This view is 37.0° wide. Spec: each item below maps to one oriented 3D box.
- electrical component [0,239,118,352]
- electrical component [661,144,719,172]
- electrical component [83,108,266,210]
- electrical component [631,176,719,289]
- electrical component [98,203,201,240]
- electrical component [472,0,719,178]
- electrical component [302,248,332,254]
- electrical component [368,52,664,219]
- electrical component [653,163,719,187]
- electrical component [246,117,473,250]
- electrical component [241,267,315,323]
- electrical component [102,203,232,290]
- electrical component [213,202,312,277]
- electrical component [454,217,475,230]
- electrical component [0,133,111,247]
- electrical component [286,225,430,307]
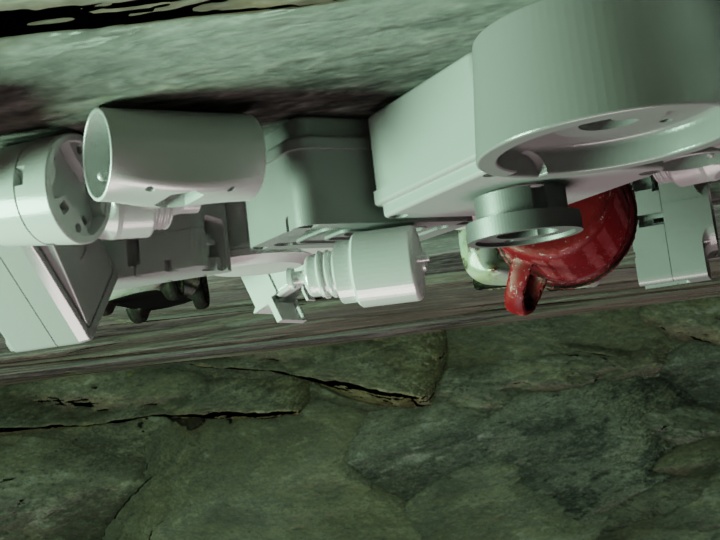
[{"bbox_3d":[-0.181,0.001,0.624,0.061,0.061,0.096,-8,129,15],"label":"electrical component"},{"bbox_3d":[0.172,-0.076,0.581,0.077,0.044,0.079,-7,173,4],"label":"electrical component"},{"bbox_3d":[-0.098,-0.052,0.529,0.077,0.043,0.079,-2,173,-31],"label":"electrical component"},{"bbox_3d":[0.225,-0.035,0.774,0.056,0.089,0.050,-9,172,21],"label":"electrical component"},{"bbox_3d":[-0.122,-0.039,0.607,0.062,0.043,0.043,-4,173,-26],"label":"electrical component"},{"bbox_3d":[0.095,-0.078,0.422,0.108,0.060,0.108,-7,173,-1],"label":"electrical component"},{"bbox_3d":[-0.006,-0.042,0.680,0.077,0.047,0.066,-8,173,12],"label":"electrical component"},{"bbox_3d":[0.075,-0.064,0.533,0.109,0.056,0.109,-3,172,-27],"label":"electrical component"},{"bbox_3d":[0.190,-0.071,0.645,0.062,0.043,0.043,-11,172,37],"label":"electrical component"},{"bbox_3d":[-0.002,-0.047,0.599,0.113,0.057,0.078,-3,172,-30],"label":"electrical component"},{"bbox_3d":[-0.064,0.002,0.899,0.064,0.081,0.042,-34,163,20],"label":"electrical component"},{"bbox_3d":[-0.134,-0.022,0.685,0.089,0.055,0.050,-9,173,17],"label":"electrical component"},{"bbox_3d":[-0.073,-0.025,0.736,0.080,0.051,0.080,-6,173,-1],"label":"electrical component"},{"bbox_3d":[0.061,-0.050,0.692,0.043,0.043,0.062,-8,172,12],"label":"electrical component"},{"bbox_3d":[-0.160,-0.038,0.538,0.047,0.055,0.055,-5,174,20],"label":"electrical component"},{"bbox_3d":[0.000,0.000,0.568,0.078,0.040,0.040,-7,173,11],"label":"electrical component"}]
